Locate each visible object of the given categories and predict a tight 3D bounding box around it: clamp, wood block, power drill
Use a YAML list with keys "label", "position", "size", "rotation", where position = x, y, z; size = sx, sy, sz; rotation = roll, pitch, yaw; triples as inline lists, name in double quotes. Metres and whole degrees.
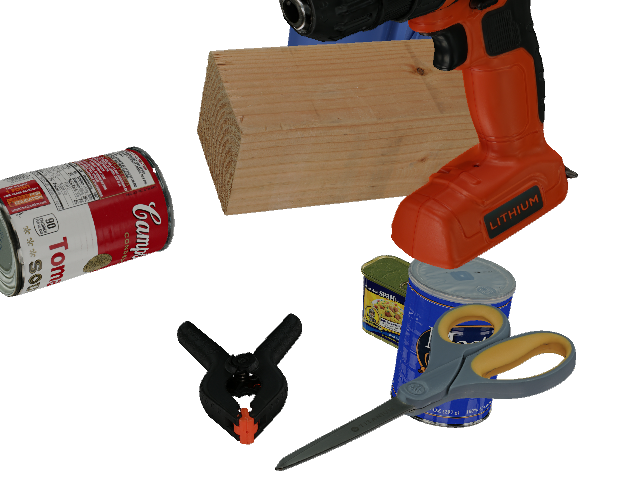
- label: "clamp"
  position: [-0.081, 0.120, 0.982]
  size: [0.120, 0.039, 0.171]
  rotation: [-5, 27, 6]
- label: "wood block"
  position: [0.020, -0.090, 0.815]
  size: [0.205, 0.091, 0.090]
  rotation: [-7, -37, -20]
- label: "power drill"
  position: [0.066, -0.082, 0.539]
  size: [0.184, 0.187, 0.057]
  rotation: [-28, 39, -27]

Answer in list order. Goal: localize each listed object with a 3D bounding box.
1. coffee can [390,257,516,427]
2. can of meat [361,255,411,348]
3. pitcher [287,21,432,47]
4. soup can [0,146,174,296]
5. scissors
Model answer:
- label: "coffee can"
  position: [0.128, 0.096, 1.042]
  size: [0.103, 0.140, 0.103]
  rotation: [5, 23, -2]
- label: "can of meat"
  position: [0.096, 0.077, 1.256]
  size: [0.102, 0.084, 0.057]
  rotation: [25, 37, 37]
- label: "pitcher"
  position: [0.038, -0.212, 1.022]
  size: [0.145, 0.243, 0.149]
  rotation: [11, 19, 0]
- label: "soup can"
  position: [-0.149, -0.013, 0.642]
  size: [0.102, 0.068, 0.069]
  rotation: [-19, 11, -33]
- label: "scissors"
  position: [0.054, 0.079, 0.627]
  size: [0.201, 0.016, 0.096]
  rotation: [-12, 31, -18]
